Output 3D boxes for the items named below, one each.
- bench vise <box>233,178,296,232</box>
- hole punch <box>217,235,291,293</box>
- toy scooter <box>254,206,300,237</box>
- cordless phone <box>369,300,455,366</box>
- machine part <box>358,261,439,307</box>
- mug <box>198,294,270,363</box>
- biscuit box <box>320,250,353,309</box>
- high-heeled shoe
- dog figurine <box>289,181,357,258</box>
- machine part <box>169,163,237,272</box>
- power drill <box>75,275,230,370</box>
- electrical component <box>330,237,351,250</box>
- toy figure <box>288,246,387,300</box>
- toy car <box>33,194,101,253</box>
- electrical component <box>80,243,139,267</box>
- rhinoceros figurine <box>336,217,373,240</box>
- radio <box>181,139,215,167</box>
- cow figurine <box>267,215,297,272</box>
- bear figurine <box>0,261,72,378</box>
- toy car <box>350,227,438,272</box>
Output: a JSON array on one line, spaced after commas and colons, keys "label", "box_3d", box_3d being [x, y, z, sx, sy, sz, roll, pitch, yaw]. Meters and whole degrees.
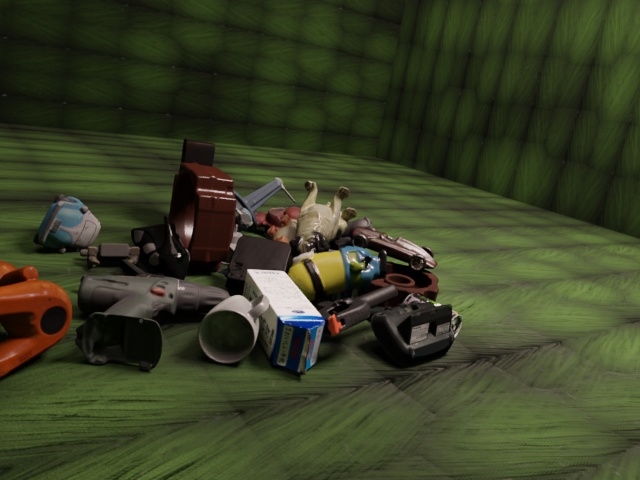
[{"label": "bench vise", "box_3d": [-0.177, -0.083, 1.312, 0.240, 0.129, 0.224, -39, 5, -22]}, {"label": "hole punch", "box_3d": [-0.118, 0.066, 1.039, 0.142, 0.092, 0.116, 13, 46, 2]}, {"label": "toy scooter", "box_3d": [-0.097, -0.043, 1.425, 0.184, 0.075, 0.135, -1, 19, -26]}, {"label": "cordless phone", "box_3d": [0.124, 0.144, 0.931, 0.146, 0.088, 0.184, -6, 11, -40]}, {"label": "machine part", "box_3d": [0.163, 0.098, 1.123, 0.179, 0.056, 0.179, 8, 16, -2]}, {"label": "mug", "box_3d": [-0.122, 0.115, 0.797, 0.080, 0.109, 0.107, 46, 7, -10]}, {"label": "biscuit box", "box_3d": [0.032, 0.076, 1.107, 0.063, 0.059, 0.203, 9, 15, -2]}, {"label": "high-heeled shoe", "box_3d": [-0.318, 0.037, 1.074, 0.086, 0.145, 0.249, -7, -6, -29]}, {"label": "dog figurine", "box_3d": [-0.006, -0.005, 1.147, 0.121, 0.190, 0.172, 6, -31, 23]}, {"label": "machine part", "box_3d": [-0.247, -0.049, 1.115, 0.087, 0.200, 0.202, 4, 16, -29]}, {"label": "power drill", "box_3d": [-0.250, 0.106, 0.793, 0.232, 0.085, 0.207, 8, 20, -7]}, {"label": "electrical component", "box_3d": [0.064, 0.034, 1.258, 0.119, 0.074, 0.048, 0, 18, -42]}, {"label": "toy figure", "box_3d": [0.031, 0.058, 0.964, 0.180, 0.082, 0.089, -4, 40, -7]}, {"label": "toy car", "box_3d": [-0.505, -0.027, 1.095, 0.103, 0.109, 0.162, 30, -2, -17]}, {"label": "electrical component", "box_3d": [-0.403, 0.031, 1.036, 0.102, 0.045, 0.078, 3, -11, -33]}, {"label": "rhinoceros figurine", "box_3d": [0.043, -0.009, 1.340, 0.190, 0.073, 0.112, -9, -10, 20]}, {"label": "radio", "box_3d": [-0.314, -0.134, 1.329, 0.073, 0.229, 0.131, 8, 12, -19]}, {"label": "cow figurine", "box_3d": [-0.057, 0.011, 1.210, 0.127, 0.085, 0.195, 47, 20, -20]}, {"label": "bear figurine", "box_3d": [-0.425, 0.081, 0.702, 0.196, 0.120, 0.132, 16, 20, 26]}, {"label": "toy car", "box_3d": [0.164, 0.015, 1.192, 0.202, 0.053, 0.089, 20, 17, 20]}]
